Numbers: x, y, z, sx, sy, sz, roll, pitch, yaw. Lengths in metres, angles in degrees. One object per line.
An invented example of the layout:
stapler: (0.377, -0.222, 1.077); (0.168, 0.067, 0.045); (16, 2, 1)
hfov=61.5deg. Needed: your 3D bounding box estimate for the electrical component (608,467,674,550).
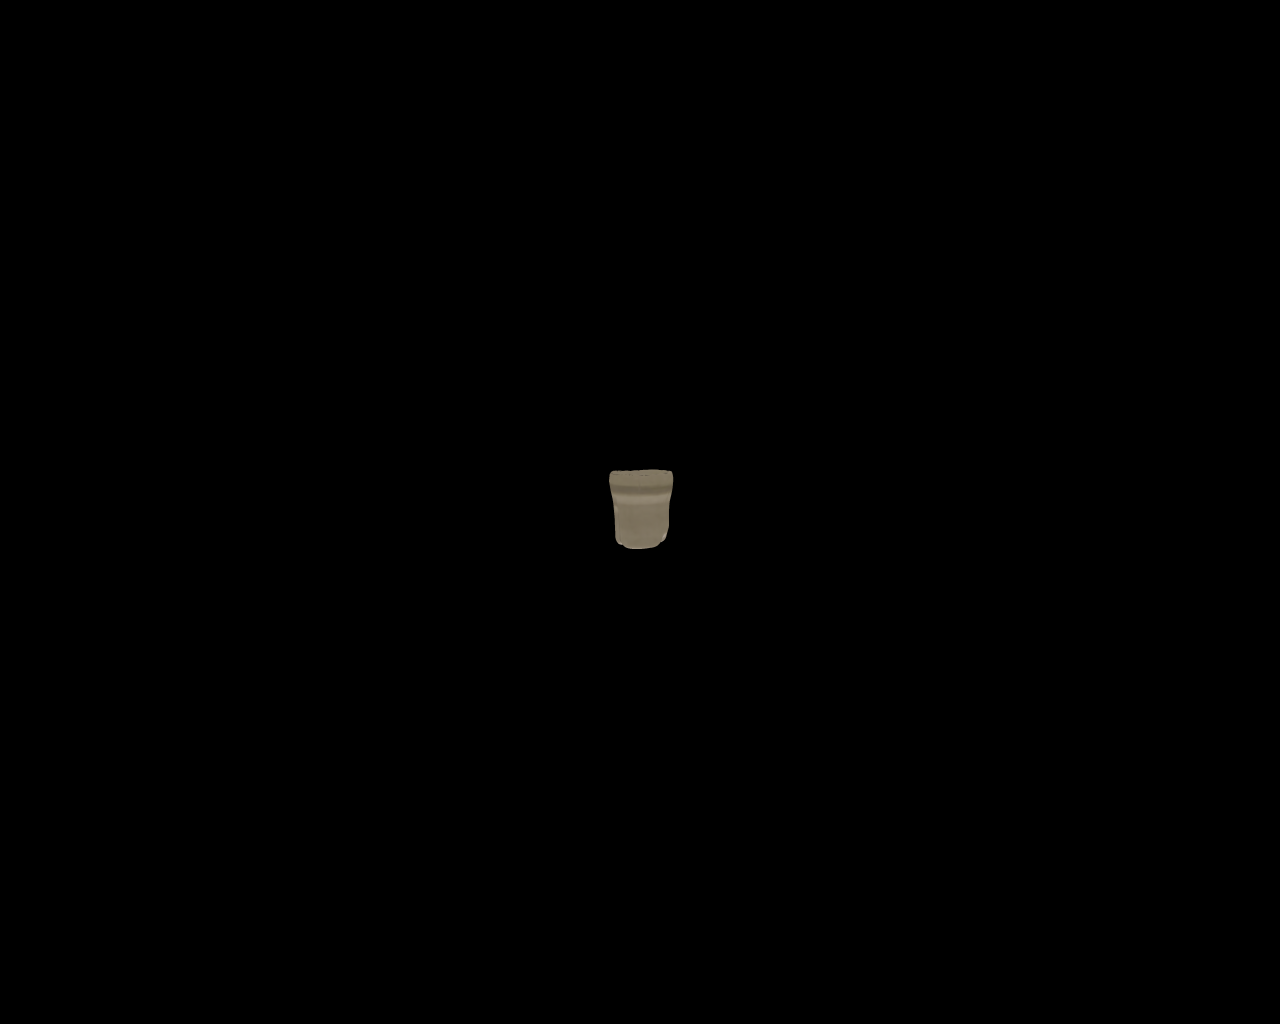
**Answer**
electrical component: (0.001, -0.003, 0.650); (0.040, 0.046, 0.040); (0, 7, 0)
